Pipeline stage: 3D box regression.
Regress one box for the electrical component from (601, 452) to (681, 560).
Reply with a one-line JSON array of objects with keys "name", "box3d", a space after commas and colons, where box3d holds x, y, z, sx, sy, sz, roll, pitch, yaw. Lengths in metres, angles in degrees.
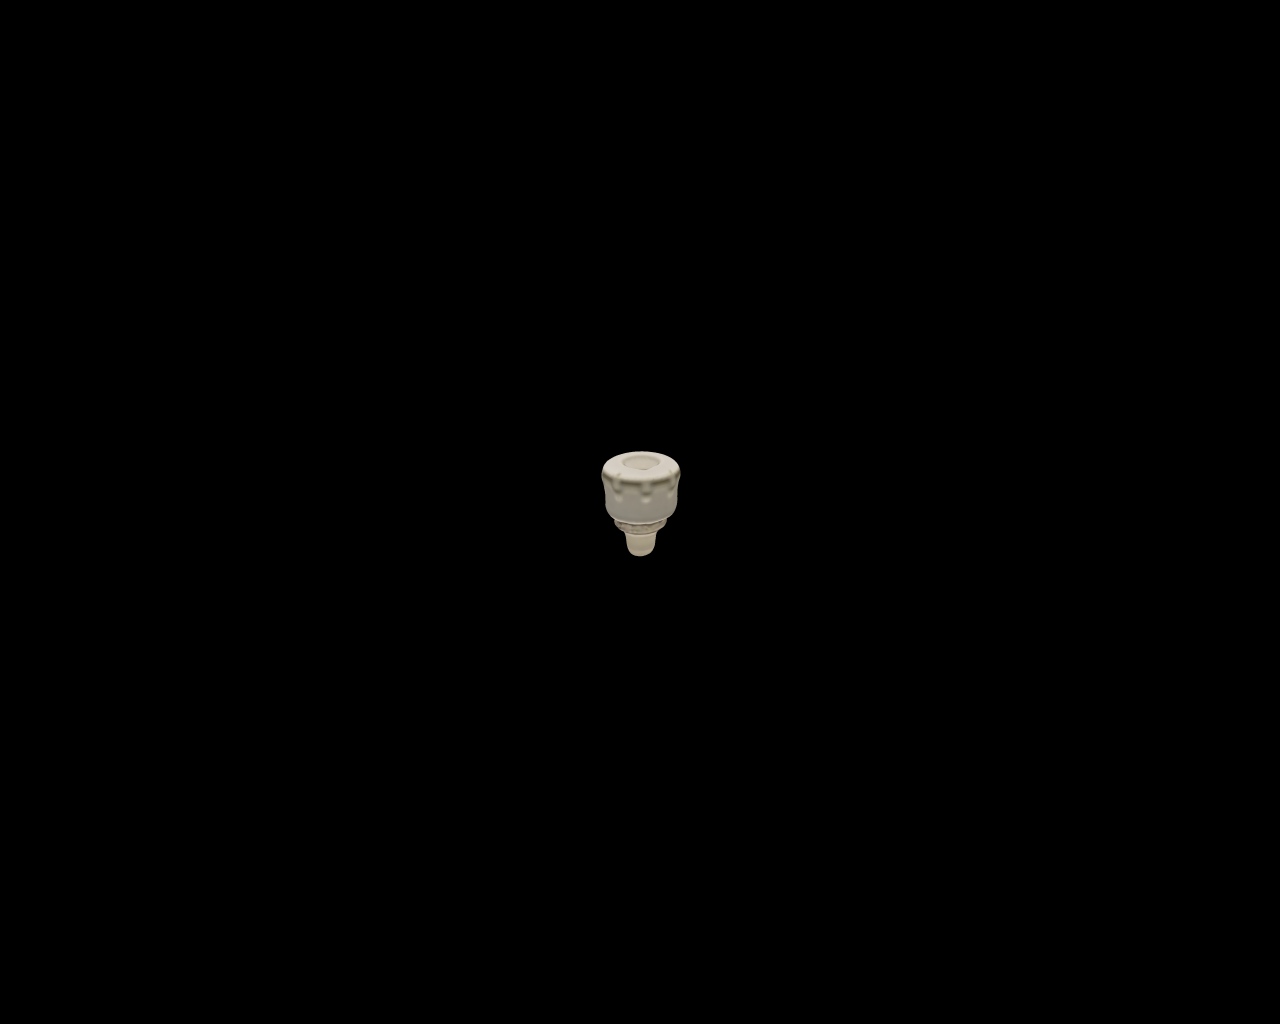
[{"name": "electrical component", "box3d": [0.001, -0.003, 0.650, 0.048, 0.062, 0.048, 0, 22, 0]}]
